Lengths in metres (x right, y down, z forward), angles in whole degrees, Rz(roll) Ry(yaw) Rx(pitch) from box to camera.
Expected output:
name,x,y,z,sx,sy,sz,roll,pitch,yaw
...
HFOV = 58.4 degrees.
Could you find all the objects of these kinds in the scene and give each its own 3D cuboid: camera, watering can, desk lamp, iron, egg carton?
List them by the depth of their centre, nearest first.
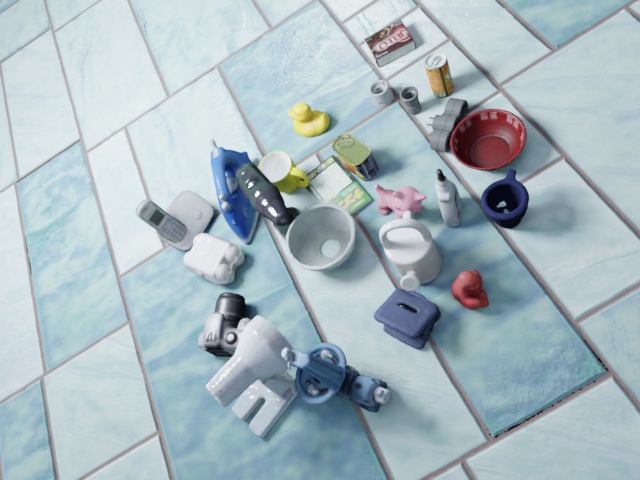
name,x,y,z,sx,sy,sz,roll,pitch,yaw
desk lamp,-0.123,0.272,1.137,0.117,0.214,0.203,33,80,32
watering can,0.182,0.017,1.149,0.101,0.195,0.172,-29,57,7
camera,-0.197,0.186,1.279,0.142,0.101,0.137,-4,63,21
egg carton,-0.260,0.046,1.396,0.149,0.070,0.107,18,73,29
iron,-0.224,-0.127,1.425,0.118,0.142,0.258,-21,59,12

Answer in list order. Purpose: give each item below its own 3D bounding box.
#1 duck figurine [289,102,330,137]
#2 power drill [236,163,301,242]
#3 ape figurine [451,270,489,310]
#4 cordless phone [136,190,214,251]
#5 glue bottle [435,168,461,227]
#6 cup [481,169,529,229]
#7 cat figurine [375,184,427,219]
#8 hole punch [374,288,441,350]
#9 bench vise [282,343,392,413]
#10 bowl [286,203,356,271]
name,x,y,z,sx,sy,sz,roll,pitch,yaw
duck figurine,-0.032,-0.319,1.475,0.104,0.086,0.077,5,67,25
power drill,-0.100,-0.072,1.305,0.075,0.209,0.229,-41,57,-1
ape figurine,0.294,0.091,1.126,0.076,0.092,0.078,16,72,29
cordless phone,-0.363,-0.069,1.428,0.093,0.185,0.148,21,75,30
glue bottle,0.262,-0.097,1.186,0.037,0.174,0.078,-6,63,20
cup,0.384,-0.076,1.172,0.091,0.095,0.118,9,69,26
cat figurine,0.174,-0.088,1.252,0.127,0.118,0.067,30,79,32
hole punch,0.175,0.149,1.148,0.108,0.091,0.101,23,76,31
bench vise,0.029,0.247,1.081,0.207,0.220,0.121,-5,63,21
bowl,0.012,0.005,1.299,0.167,0.075,0.167,-10,62,18
